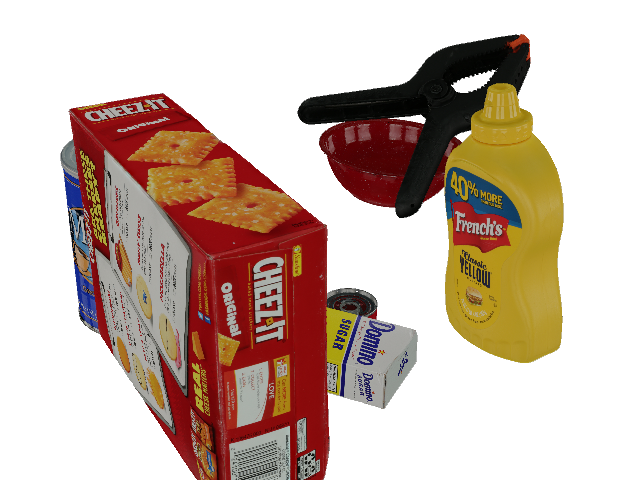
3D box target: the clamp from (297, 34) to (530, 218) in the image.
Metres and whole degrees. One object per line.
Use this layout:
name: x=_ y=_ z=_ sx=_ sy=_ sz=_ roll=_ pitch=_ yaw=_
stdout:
clamp: x=0.104 y=-0.112 z=0.933 sx=0.210 sy=0.165 sz=0.036 roll=-27 pitch=-38 yaw=-8

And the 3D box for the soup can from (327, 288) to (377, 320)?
soup can: x=0.034 y=0.119 z=1.307 sx=0.068 sy=0.102 sz=0.068 roll=0 pitch=29 yaw=0

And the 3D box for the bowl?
bowl: x=0.077 y=-0.080 z=1.165 sx=0.162 sy=0.055 sz=0.162 roll=4 pitch=28 yaw=-2

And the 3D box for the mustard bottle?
mustard bottle: x=0.126 y=-0.016 z=0.743 sx=0.058 sy=0.192 sz=0.096 roll=-18 pitch=30 yaw=-26

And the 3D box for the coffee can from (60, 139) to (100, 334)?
coffee can: x=-0.146 y=-0.008 z=0.843 sx=0.103 sy=0.140 sz=0.103 roll=0 pitch=28 yaw=0

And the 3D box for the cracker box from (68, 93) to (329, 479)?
cracker box: x=-0.072 y=0.026 z=0.613 sx=0.072 sy=0.164 sz=0.214 roll=-15 pitch=31 yaw=-24

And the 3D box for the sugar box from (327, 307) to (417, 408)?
sugar box: x=-0.002 y=0.102 z=1.036 sx=0.176 sy=0.048 sz=0.093 roll=10 pitch=27 yaw=21
